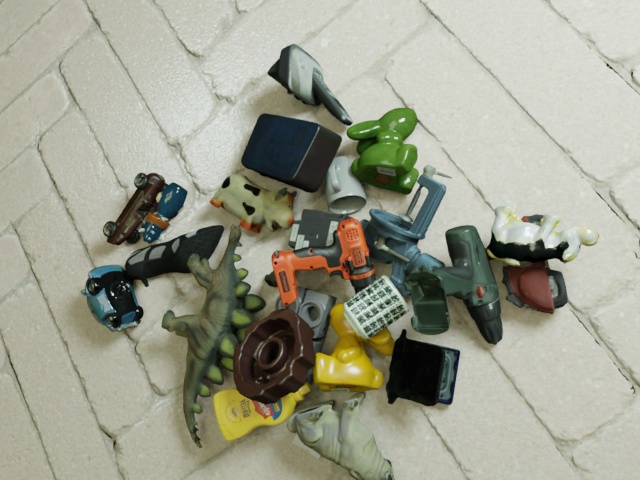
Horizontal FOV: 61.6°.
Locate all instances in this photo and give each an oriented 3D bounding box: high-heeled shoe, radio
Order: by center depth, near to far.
[{"bbox_3d":[-0.068,-0.186,1.129,0.230,0.073,0.131,25,91,51],"label":"radio"},{"bbox_3d":[-0.342,0.020,1.258,0.249,0.086,0.145,-34,38,-7],"label":"high-heeled shoe"}]

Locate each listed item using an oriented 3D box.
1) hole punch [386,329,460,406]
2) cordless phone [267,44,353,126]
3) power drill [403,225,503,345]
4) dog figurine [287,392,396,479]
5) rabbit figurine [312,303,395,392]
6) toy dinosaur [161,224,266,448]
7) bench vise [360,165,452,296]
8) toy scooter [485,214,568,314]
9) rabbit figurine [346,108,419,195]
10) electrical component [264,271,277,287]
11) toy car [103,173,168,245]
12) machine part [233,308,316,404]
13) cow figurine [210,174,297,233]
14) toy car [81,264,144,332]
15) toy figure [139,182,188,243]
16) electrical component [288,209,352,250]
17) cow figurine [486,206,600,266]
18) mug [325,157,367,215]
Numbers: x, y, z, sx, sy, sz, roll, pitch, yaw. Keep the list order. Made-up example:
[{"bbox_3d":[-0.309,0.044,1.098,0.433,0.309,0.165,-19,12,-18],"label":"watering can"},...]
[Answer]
[{"bbox_3d":[0.196,0.245,1.005,0.116,0.092,0.142,6,84,44],"label":"hole punch"},{"bbox_3d":[-0.012,-0.314,1.140,0.089,0.146,0.184,-44,67,17],"label":"cordless phone"},{"bbox_3d":[0.242,0.097,0.925,0.086,0.207,0.231,-8,95,51],"label":"power drill"},{"bbox_3d":[0.039,0.401,1.009,0.172,0.121,0.190,-20,79,24],"label":"dog figurine"},{"bbox_3d":[0.062,0.201,1.041,0.162,0.121,0.173,-10,58,15],"label":"rabbit figurine"},{"bbox_3d":[-0.234,0.195,1.154,0.199,0.105,0.471,18,91,18],"label":"toy dinosaur"},{"bbox_3d":[0.179,-0.021,1.024,0.224,0.129,0.240,36,109,37],"label":"bench vise"},{"bbox_3d":[0.364,0.049,0.977,0.135,0.075,0.184,-12,73,17],"label":"toy scooter"},{"bbox_3d":[0.140,-0.193,1.100,0.159,0.121,0.170,8,65,28],"label":"rabbit figurine"},{"bbox_3d":[-0.085,0.071,1.143,0.063,0.094,0.021,-44,107,-21],"label":"electrical component"},{"bbox_3d":[-0.435,-0.069,1.279,0.053,0.089,0.202,34,92,26],"label":"toy car"},{"bbox_3d":[-0.086,0.220,1.015,0.179,0.056,0.179,-24,43,25],"label":"machine part"},{"bbox_3d":[-0.135,-0.082,1.180,0.195,0.085,0.127,33,99,23],"label":"cow figurine"},{"bbox_3d":[-0.492,0.145,1.264,0.103,0.109,0.161,-31,82,36],"label":"toy car"},{"bbox_3d":[-0.371,-0.062,1.271,0.064,0.058,0.154,33,89,-1],"label":"toy figure"},{"bbox_3d":[-0.002,-0.003,1.119,0.134,0.058,0.115,10,82,37],"label":"electrical component"},{"bbox_3d":[0.374,0.005,0.910,0.168,0.068,0.098,15,84,29],"label":"cow figurine"},{"bbox_3d":[0.041,-0.121,1.113,0.081,0.109,0.107,-22,61,22],"label":"mug"}]
